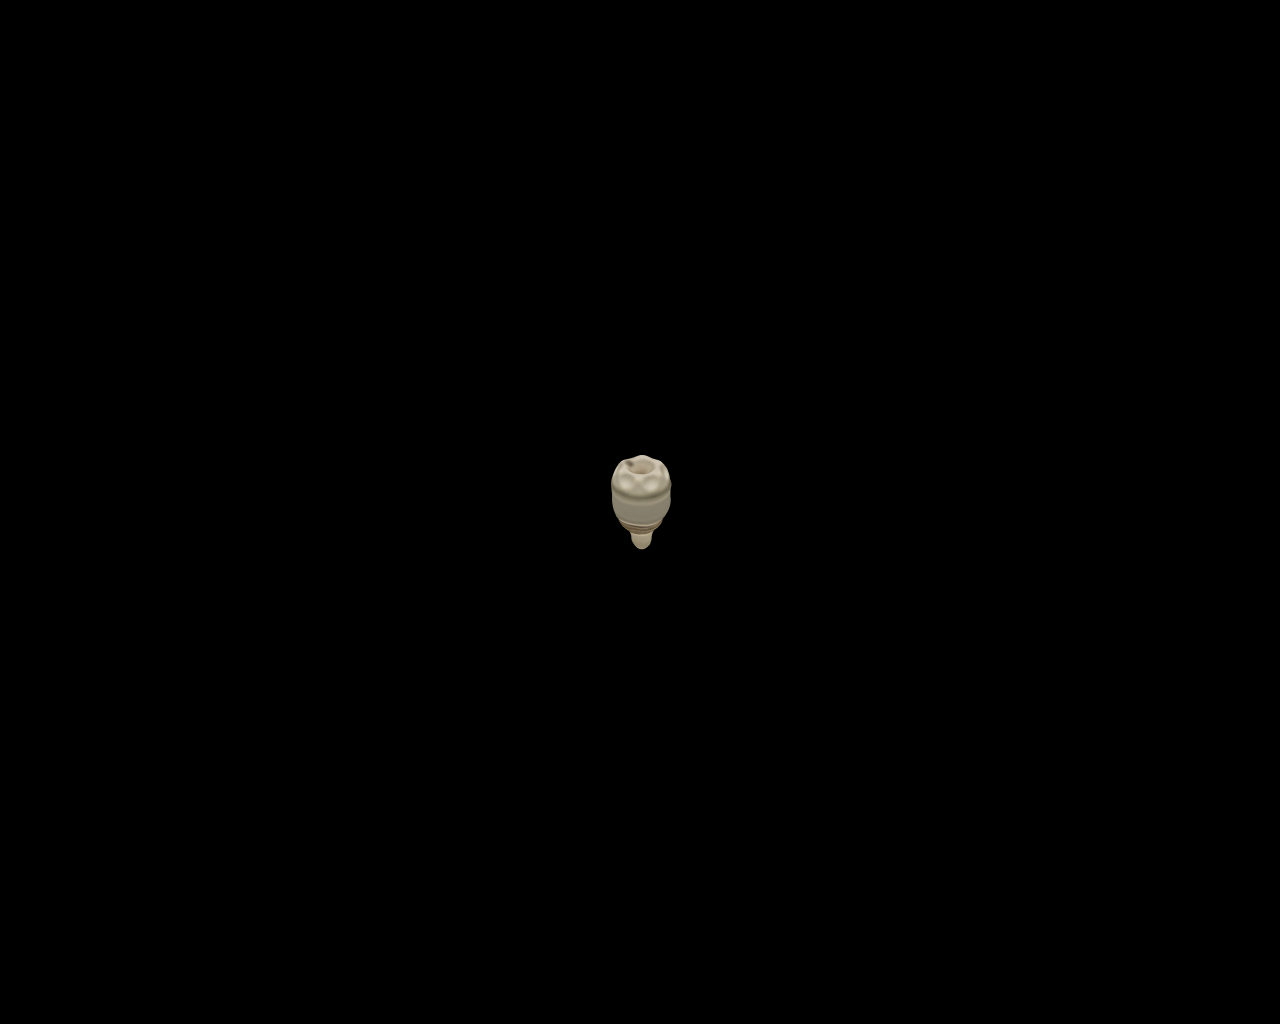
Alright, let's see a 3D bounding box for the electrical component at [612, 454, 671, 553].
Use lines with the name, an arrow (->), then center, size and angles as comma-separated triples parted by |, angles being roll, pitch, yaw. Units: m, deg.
electrical component -> 0.001, -0.003, 0.650 | 0.035, 0.061, 0.035 | 0, 36, 0
